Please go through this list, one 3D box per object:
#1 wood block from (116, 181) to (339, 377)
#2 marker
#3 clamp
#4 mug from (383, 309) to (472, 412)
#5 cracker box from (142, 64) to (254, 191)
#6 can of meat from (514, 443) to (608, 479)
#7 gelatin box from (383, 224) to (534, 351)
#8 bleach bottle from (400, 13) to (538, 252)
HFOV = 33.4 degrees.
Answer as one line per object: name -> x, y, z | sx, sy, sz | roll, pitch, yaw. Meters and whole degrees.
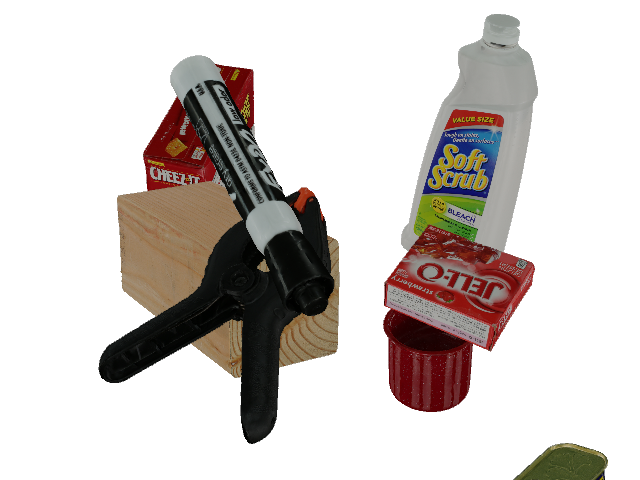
wood block -> -0.078, 0.022, 0.834 | 0.090, 0.090, 0.206 | -10, 20, -30
marker -> -0.025, -0.021, 0.381 | 0.020, 0.121, 0.020 | -19, -36, -15
clamp -> -0.039, 0.042, 0.639 | 0.120, 0.171, 0.039 | 29, -24, 27
mug -> 0.116, 0.110, 1.065 | 0.093, 0.081, 0.117 | 24, 41, 34
cracker box -> -0.123, -0.054, 1.124 | 0.072, 0.214, 0.164 | 11, 46, 9
can of meat -> 0.204, 0.236, 0.908 | 0.058, 0.084, 0.101 | 10, 28, 42
gelatin box -> 0.102, 0.032, 0.783 | 0.089, 0.030, 0.073 | 22, 48, 22
bleach bottle -> 0.140, -0.089, 0.984 | 0.103, 0.251, 0.068 | 26, 41, 27
